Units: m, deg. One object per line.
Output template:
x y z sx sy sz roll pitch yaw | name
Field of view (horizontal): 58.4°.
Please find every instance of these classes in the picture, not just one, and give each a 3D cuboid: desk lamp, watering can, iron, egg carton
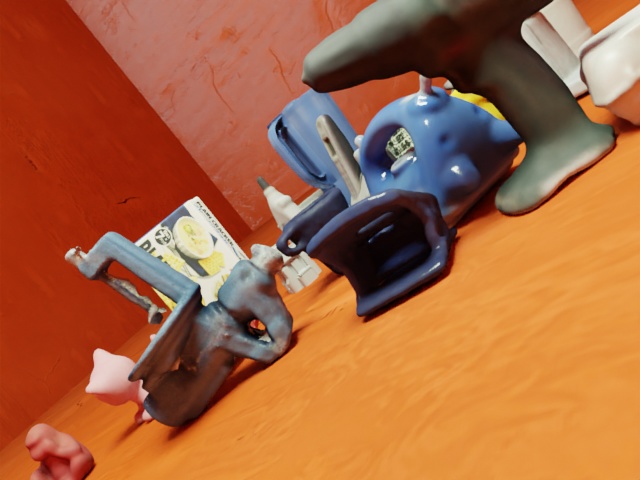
0.256 -0.269 0.697 0.118 0.213 0.202 -44 9 -37 | desk lamp
0.346 -0.362 0.915 0.100 0.194 0.173 -33 9 38 | watering can
0.097 -0.087 0.638 0.119 0.141 0.257 -42 8 -23 | iron
0.273 -0.154 0.475 0.107 0.069 0.150 -34 8 30 | egg carton

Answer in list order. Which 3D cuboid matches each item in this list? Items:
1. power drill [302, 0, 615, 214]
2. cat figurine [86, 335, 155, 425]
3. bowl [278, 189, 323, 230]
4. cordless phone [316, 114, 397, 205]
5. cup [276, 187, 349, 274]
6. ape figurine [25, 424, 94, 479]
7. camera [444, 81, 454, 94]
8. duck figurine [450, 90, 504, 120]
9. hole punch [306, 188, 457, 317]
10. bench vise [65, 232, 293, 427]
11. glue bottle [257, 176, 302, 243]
0.131 -0.129 0.469 0.229 0.208 0.075 -38 7 1 | power drill
-0.253 0.184 0.779 0.128 0.118 0.067 -44 9 -38 | cat figurine
-0.004 -0.055 1.218 0.167 0.075 0.167 -38 7 6 | bowl
0.056 -0.127 0.921 0.094 0.185 0.147 -40 8 -14 | cordless phone
0.007 0.003 0.718 0.118 0.095 0.091 -44 9 -36 | cup
-0.339 0.277 0.733 0.077 0.092 0.076 -35 8 22 | ape figurine
0.249 -0.238 0.998 0.136 0.101 0.143 -37 7 14 | camera
0.231 -0.195 0.880 0.104 0.086 0.077 -36 8 19 | duck figurine
0.055 -0.001 0.512 0.108 0.091 0.101 -34 8 28 | hole punch
-0.146 0.060 0.612 0.208 0.220 0.121 -40 8 -16 | bench vise
-0.064 -0.052 1.102 0.037 0.173 0.078 -43 9 -33 | glue bottle
